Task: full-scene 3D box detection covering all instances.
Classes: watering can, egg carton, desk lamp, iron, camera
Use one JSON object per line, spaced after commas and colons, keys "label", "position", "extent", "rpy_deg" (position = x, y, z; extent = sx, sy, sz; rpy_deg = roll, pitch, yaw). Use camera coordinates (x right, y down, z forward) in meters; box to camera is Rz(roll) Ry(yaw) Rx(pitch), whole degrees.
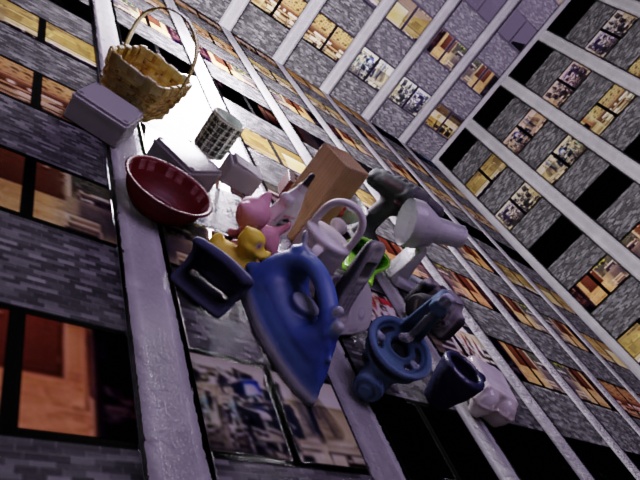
{"label": "watering can", "position": [0.008, 0.002, 1.070], "extent": [0.101, 0.194, 0.172], "rpy_deg": [31, 21, -19]}
{"label": "egg carton", "position": [0.335, 0.305, 1.166], "extent": [0.107, 0.069, 0.150], "rpy_deg": [31, 21, -19]}
{"label": "desk lamp", "position": [0.253, 0.020, 1.431], "extent": [0.204, 0.213, 0.117], "rpy_deg": [30, 21, -23]}
{"label": "iron", "position": [-0.021, 0.106, 0.872], "extent": [0.119, 0.141, 0.257], "rpy_deg": [21, 26, -40]}
{"label": "camera", "position": [0.258, 0.147, 1.331], "extent": [0.137, 0.100, 0.142], "rpy_deg": [19, 28, -44]}

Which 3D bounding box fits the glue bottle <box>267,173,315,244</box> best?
{"label": "glue bottle", "position": [-0.064, -0.063, 1.117], "extent": [0.037, 0.173, 0.078], "rpy_deg": [48, 22, 26]}

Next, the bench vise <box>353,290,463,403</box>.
{"label": "bench vise", "position": [0.142, 0.146, 0.951], "extent": [0.122, 0.219, 0.207], "rpy_deg": [35, 20, -10]}

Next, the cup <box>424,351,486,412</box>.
{"label": "cup", "position": [0.245, 0.268, 1.052], "extent": [0.118, 0.095, 0.091], "rpy_deg": [22, 26, -39]}

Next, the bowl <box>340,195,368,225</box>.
{"label": "bowl", "position": [0.042, -0.092, 1.513], "extent": [0.168, 0.074, 0.167], "rpy_deg": [34, 20, -14]}

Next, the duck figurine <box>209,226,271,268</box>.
{"label": "duck figurine", "position": [-0.131, 0.014, 0.961], "extent": [0.105, 0.086, 0.077], "rpy_deg": [36, 20, -7]}

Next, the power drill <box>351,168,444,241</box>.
{"label": "power drill", "position": [0.190, -0.073, 1.534], "extent": [0.229, 0.208, 0.076], "rpy_deg": [46, 21, 19]}

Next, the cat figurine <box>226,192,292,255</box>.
{"label": "cat figurine", "position": [-0.110, -0.031, 1.050], "extent": [0.128, 0.117, 0.067], "rpy_deg": [25, 24, -34]}

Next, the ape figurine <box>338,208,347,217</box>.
{"label": "ape figurine", "position": [0.030, -0.063, 1.404], "extent": [0.076, 0.092, 0.078], "rpy_deg": [41, 20, 8]}

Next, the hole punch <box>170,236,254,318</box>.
{"label": "hole punch", "position": [-0.151, 0.043, 0.854], "extent": [0.108, 0.091, 0.101], "rpy_deg": [39, 20, 2]}

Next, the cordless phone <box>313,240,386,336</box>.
{"label": "cordless phone", "position": [0.074, 0.082, 1.026], "extent": [0.094, 0.185, 0.148], "rpy_deg": [48, 22, 25]}
